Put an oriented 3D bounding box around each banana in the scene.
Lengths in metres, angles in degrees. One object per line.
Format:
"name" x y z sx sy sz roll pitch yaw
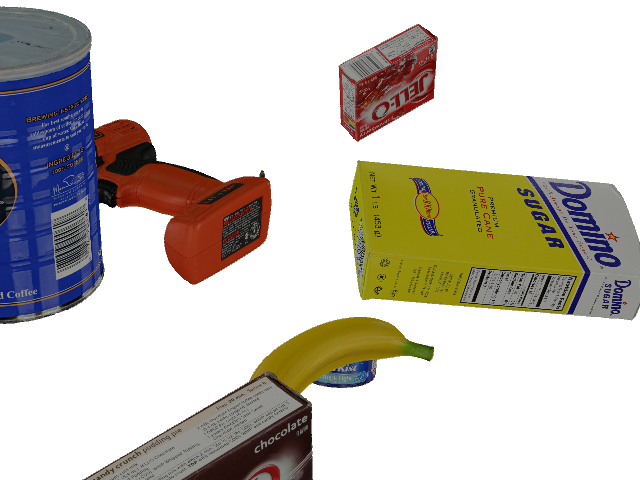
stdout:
"banana" 0.002 0.094 0.821 0.197 0.037 0.070 -18 27 -41

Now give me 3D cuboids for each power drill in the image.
"power drill" -0.146 -0.030 0.791 0.188 0.057 0.184 22 34 26

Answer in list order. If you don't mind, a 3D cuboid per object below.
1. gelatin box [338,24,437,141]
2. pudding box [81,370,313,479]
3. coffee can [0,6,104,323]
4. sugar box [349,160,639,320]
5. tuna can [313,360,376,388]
"gelatin box" 0.059 -0.136 0.924 0.089 0.030 0.073 -30 -32 -18
"pudding box" -0.055 0.128 0.516 0.113 0.090 0.039 -30 46 -33
"coffee can" -0.170 -0.042 0.567 0.103 0.140 0.103 2 28 -1
"sugar box" 0.109 -0.001 0.673 0.176 0.048 0.093 2 42 -6
"tuna can" 0.017 0.124 1.121 0.086 0.034 0.086 3 14 -1
